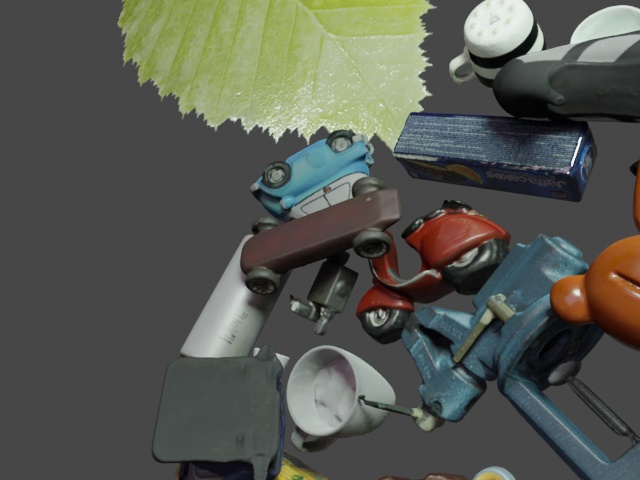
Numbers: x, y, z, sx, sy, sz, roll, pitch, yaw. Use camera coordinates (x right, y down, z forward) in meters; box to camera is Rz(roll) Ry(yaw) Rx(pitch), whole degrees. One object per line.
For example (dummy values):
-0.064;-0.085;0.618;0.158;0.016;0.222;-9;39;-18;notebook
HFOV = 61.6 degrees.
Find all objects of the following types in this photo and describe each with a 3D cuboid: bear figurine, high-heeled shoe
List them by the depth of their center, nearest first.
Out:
0.271;0.006;0.386;0.120;0.131;0.195;30;91;46;bear figurine
0.290;-0.154;0.487;0.249;0.086;0.145;-8;23;10;high-heeled shoe

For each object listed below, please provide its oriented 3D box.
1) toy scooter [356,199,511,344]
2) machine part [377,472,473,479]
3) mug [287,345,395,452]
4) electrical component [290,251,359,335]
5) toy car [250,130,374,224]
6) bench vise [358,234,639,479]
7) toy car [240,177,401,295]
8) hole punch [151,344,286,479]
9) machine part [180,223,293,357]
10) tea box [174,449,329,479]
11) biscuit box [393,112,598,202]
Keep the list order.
0.105;0.016;0.578;0.184;0.075;0.135;-35;51;22;toy scooter
0.096;0.291;0.463;0.179;0.056;0.179;-15;62;29;machine part
0.025;0.166;0.538;0.081;0.107;0.109;29;91;41;mug
0.003;0.054;0.635;0.102;0.045;0.078;-63;17;-2;electrical component
0.004;-0.061;0.675;0.162;0.109;0.103;-26;78;8;toy car
0.178;0.122;0.450;0.223;0.128;0.241;-48;46;9;bench vise
-0.001;-0.002;0.592;0.202;0.053;0.089;-20;46;23;toy car
-0.090;0.180;0.517;0.116;0.092;0.142;-1;38;-2;hole punch
-0.099;0.082;0.663;0.079;0.079;0.243;10;62;37;machine part
-0.057;0.257;0.557;0.170;0.098;0.068;16;79;37;tea box
0.184;-0.093;0.583;0.203;0.059;0.063;15;76;39;biscuit box
